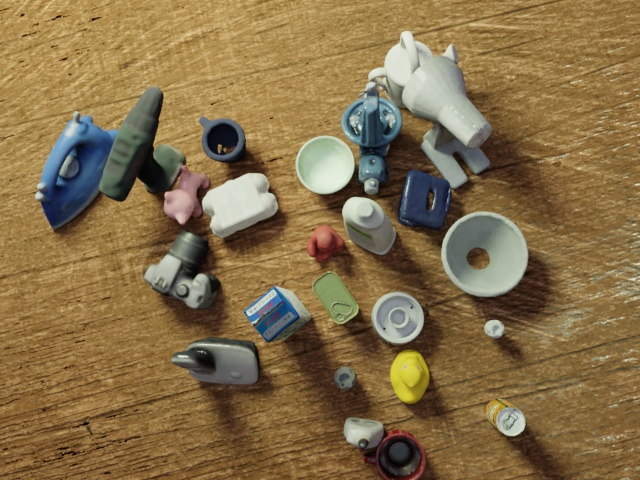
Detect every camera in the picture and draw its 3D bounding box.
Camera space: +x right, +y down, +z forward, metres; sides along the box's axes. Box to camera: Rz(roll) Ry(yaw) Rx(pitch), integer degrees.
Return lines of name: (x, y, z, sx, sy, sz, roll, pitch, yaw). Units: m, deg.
camera: (-0.273, 0.056, 1.177, 0.143, 0.101, 0.137, 25, 85, 8)

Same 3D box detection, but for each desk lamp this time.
desk lamp: (0.256, -0.228, 1.113, 0.118, 0.213, 0.203, -35, 80, 0)

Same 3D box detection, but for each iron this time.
iron: (-0.533, -0.147, 1.208, 0.118, 0.141, 0.258, 25, 85, 8)

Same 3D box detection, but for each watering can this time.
watering can: (0.186, -0.350, 1.146, 0.173, 0.194, 0.101, -33, 80, 0)

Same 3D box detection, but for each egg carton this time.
egg carton: (-0.168, -0.075, 1.202, 0.150, 0.069, 0.107, -25, 80, 1)

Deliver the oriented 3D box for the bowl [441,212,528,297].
bowl: (0.322, 0.032, 1.141, 0.167, 0.075, 0.167, -1, 82, 5)

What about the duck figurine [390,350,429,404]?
duck figurine: (0.176, 0.268, 1.114, 0.077, 0.086, 0.104, 3, 82, 6)

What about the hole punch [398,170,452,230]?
hole punch: (0.213, -0.081, 1.158, 0.101, 0.091, 0.109, 10, 83, 7)

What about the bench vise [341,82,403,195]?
bench vise: (0.113, -0.204, 1.119, 0.121, 0.220, 0.207, -18, 81, 3)

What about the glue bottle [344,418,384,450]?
glue bottle: (0.080, 0.365, 1.065, 0.078, 0.173, 0.037, 9, 83, 7)

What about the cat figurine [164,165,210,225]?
cat figurine: (-0.285, -0.093, 1.190, 0.067, 0.118, 0.128, 9, 83, 7)

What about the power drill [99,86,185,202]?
power drill: (-0.352, -0.177, 1.162, 0.075, 0.208, 0.230, 26, 85, 9)

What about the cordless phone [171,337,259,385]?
cordless phone: (-0.199, 0.238, 1.102, 0.147, 0.185, 0.094, 0, 82, 5)

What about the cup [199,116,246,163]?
cup: (-0.204, -0.208, 1.211, 0.117, 0.095, 0.092, 43, 88, 9)

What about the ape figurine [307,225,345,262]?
ape figurine: (0.011, 0.004, 1.163, 0.077, 0.092, 0.076, 4, 82, 6)
